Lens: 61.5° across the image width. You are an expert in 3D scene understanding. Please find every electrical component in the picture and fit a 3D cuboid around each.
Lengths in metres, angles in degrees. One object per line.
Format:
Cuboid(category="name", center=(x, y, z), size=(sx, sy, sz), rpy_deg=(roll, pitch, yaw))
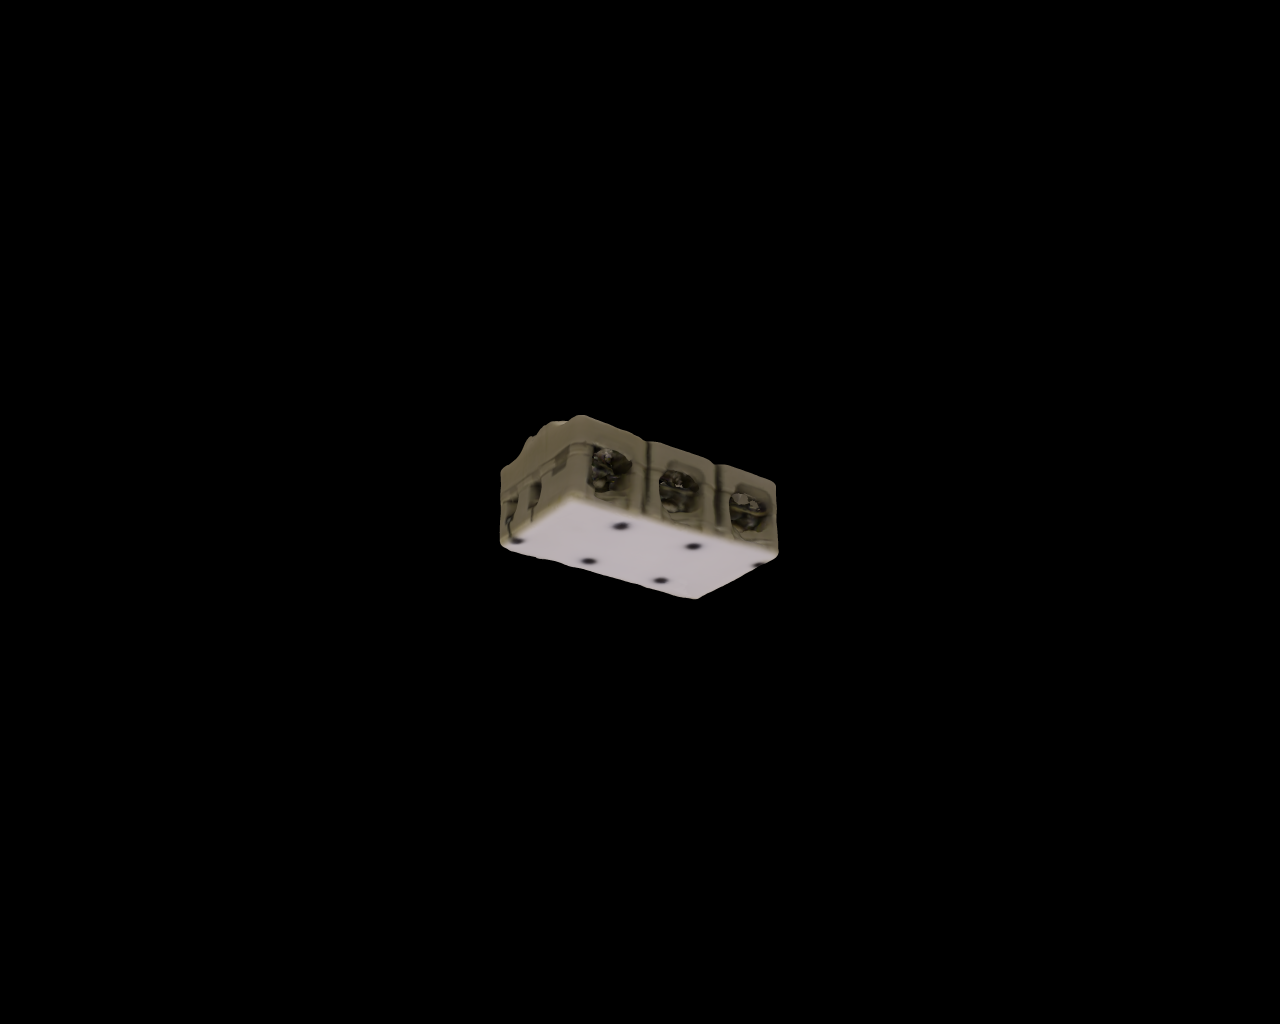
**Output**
Cuboid(category="electrical component", center=(0.001, -0.003, 0.650), size=(0.150, 0.062, 0.089), rpy_deg=(18, -32, -31))
